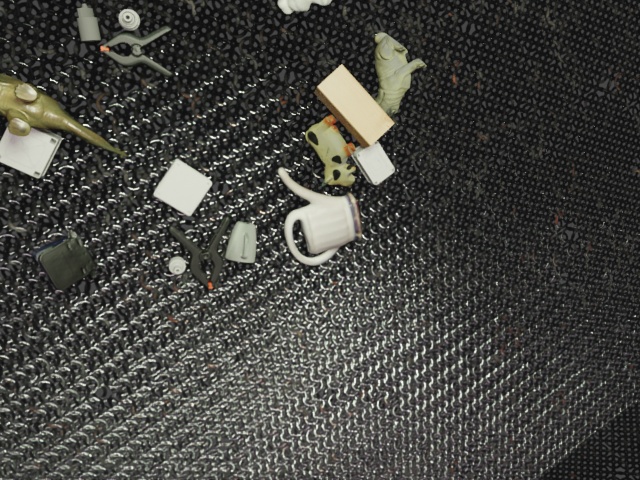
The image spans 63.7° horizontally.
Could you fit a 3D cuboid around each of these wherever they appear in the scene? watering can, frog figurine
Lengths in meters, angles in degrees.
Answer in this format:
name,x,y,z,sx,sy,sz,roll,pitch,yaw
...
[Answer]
name,x,y,z,sx,sy,sz,roll,pitch,yaw
watering can,0.004,-0.072,1.429,0.225,0.106,0.339,-18,128,-10
frog figurine,-0.030,-0.637,1.301,0.136,0.126,0.157,23,134,-30
